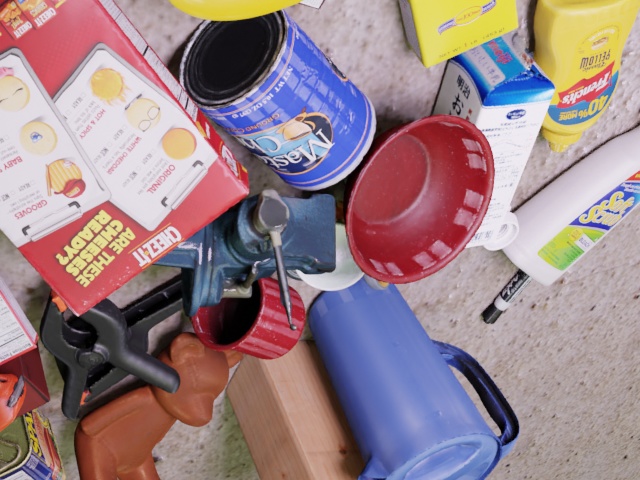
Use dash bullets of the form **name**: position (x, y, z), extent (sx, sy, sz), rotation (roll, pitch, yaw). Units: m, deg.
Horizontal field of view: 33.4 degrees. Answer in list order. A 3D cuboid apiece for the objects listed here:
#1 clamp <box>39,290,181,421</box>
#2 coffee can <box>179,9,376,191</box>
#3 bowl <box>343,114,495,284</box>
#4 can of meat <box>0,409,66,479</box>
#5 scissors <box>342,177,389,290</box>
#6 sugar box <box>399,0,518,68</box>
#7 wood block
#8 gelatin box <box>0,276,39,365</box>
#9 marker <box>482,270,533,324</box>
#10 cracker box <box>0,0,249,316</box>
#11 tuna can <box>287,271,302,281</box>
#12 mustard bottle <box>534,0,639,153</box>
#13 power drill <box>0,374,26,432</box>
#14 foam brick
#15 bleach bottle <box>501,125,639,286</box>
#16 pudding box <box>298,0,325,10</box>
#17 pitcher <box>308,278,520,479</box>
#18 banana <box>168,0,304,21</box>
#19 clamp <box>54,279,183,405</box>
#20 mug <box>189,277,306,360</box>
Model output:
- **clamp**: position (-0.220, 0.107, 1.006), extent (0.120, 0.039, 0.171), rotation (-26, 127, 5)
- **coffee can**: position (-0.032, -0.116, 0.869), extent (0.103, 0.103, 0.140), rotation (-38, 140, 12)
- **bowl**: position (0.077, -0.044, 0.950), extent (0.161, 0.055, 0.162), rotation (-17, 124, -27)
- **can of meat**: position (-0.303, 0.206, 1.071), extent (0.057, 0.102, 0.084), rotation (-26, 143, -1)
- **scissors**: position (0.036, -0.020, 1.040), extent (0.016, 0.096, 0.201), rotation (-1, 156, 31)
- **sugar box**: position (0.105, -0.231, 0.867), extent (0.093, 0.048, 0.176), rotation (-25, 142, -3)
- **wood block**: position (-0.018, 0.215, 1.160), extent (0.090, 0.206, 0.090), rotation (5, 131, -33)
- **gelatin box**: position (-0.305, 0.072, 0.951), extent (0.073, 0.030, 0.089), rotation (-27, 111, 0)
- **marker**: position (0.234, 0.057, 1.279), extent (0.020, 0.020, 0.121), rotation (10, 128, -37)
- **cracker box**: position (-0.179, -0.078, 0.779), extent (0.164, 0.072, 0.213), rotation (-35, 109, 9)
- **tuna can**: position (-0.007, 0.001, 1.067), extent (0.086, 0.034, 0.086), rotation (-16, 140, -14)
- **mustard bottle**: position (0.241, -0.159, 1.014), extent (0.096, 0.058, 0.192), rotation (-20, 141, -17)
- **power drill**: position (-0.362, 0.113, 0.911), extent (0.184, 0.057, 0.187), rotation (-36, 111, 13)
- **foam brick**: position (-0.294, 0.121, 1.002), extent (0.051, 0.078, 0.053), rotation (-26, 140, 1)
- **bleach bottle**: position (0.310, -0.060, 1.160), extent (0.251, 0.068, 0.102), rotation (-43, 138, 15)
- **pudding box**: position (-0.028, -0.229, 0.798), extent (0.113, 0.039, 0.090), rotation (10, 130, -35)
- **pitcher**: position (0.088, 0.152, 1.120), extent (0.145, 0.243, 0.149), rotation (-40, 140, 14)
- **banana**: position (-0.030, -0.198, 0.770), extent (0.197, 0.037, 0.069), rotation (-16, 143, -10)
- **clamp**: position (-0.209, 0.080, 1.036), extent (0.164, 0.036, 0.210), rotation (19, 123, -35)
- **mug**: position (-0.078, 0.076, 1.077), extent (0.117, 0.093, 0.081), rotation (-12, 157, 33)
